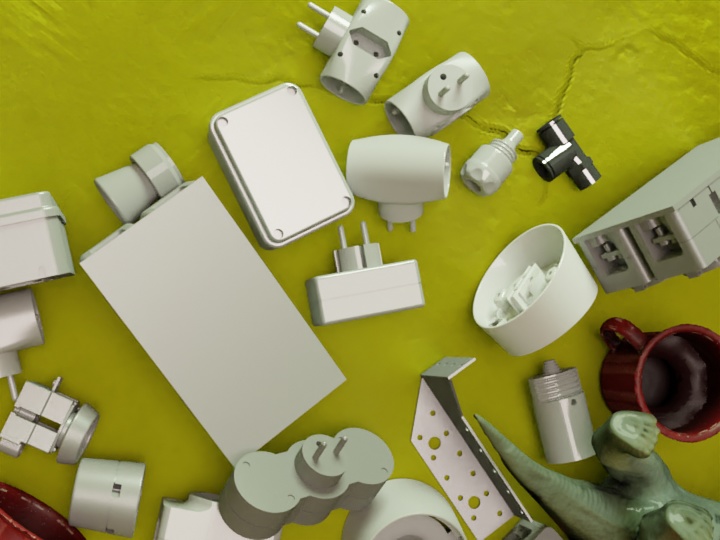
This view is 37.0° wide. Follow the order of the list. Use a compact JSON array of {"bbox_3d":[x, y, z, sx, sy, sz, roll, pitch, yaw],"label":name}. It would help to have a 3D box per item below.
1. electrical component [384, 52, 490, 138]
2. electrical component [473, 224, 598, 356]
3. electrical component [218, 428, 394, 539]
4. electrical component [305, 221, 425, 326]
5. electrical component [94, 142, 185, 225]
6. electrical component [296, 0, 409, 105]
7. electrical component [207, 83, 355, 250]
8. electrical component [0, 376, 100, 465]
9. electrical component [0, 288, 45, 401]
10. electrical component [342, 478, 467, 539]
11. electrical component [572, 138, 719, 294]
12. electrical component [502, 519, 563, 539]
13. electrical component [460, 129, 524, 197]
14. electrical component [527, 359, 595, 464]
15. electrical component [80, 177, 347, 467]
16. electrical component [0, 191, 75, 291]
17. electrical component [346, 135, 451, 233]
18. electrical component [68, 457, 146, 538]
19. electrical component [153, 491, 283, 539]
[{"bbox_3d":[0.067,-0.140,0.860,0.077,0.079,0.044,-35,93,-12],"label":"electrical component"},{"bbox_3d":[0.138,0.018,0.856,0.099,0.099,0.064,-43,102,-12],"label":"electrical component"},{"bbox_3d":[-0.032,0.147,0.794,0.138,0.073,0.052,-8,51,-38],"label":"electrical component"},{"bbox_3d":[0.000,0.000,0.851,0.083,0.047,0.075,-10,88,-13],"label":"electrical component"},{"bbox_3d":[-0.168,-0.065,0.820,0.055,0.045,0.045,-36,94,-13],"label":"electrical component"},{"bbox_3d":[-0.012,-0.185,0.864,0.079,0.043,0.077,29,80,-9],"label":"electrical component"},{"bbox_3d":[-0.062,-0.079,0.838,0.078,0.057,0.113,-27,92,-13],"label":"electrical component"},{"bbox_3d":[-0.227,0.113,0.794,0.055,0.048,0.066,24,81,-2],"label":"electrical component"},{"bbox_3d":[-0.271,0.060,0.788,0.077,0.044,0.079,-13,89,-13],"label":"electrical component"},{"bbox_3d":[0.038,0.222,0.847,0.099,0.064,0.099,-2,100,-12],"label":"electrical component"},{"bbox_3d":[0.274,-0.051,0.857,0.186,0.105,0.060,-33,96,-33],"label":"electrical component"},{"bbox_3d":[0.119,0.282,0.849,0.150,0.062,0.089,-43,95,-12],"label":"electrical component"},{"bbox_3d":[0.113,-0.091,0.889,0.035,0.035,0.061,43,76,-6],"label":"electrical component"},{"bbox_3d":[0.164,0.113,0.881,0.043,0.043,0.081,-13,89,-13],"label":"electrical component"},{"bbox_3d":[-0.111,0.037,0.805,0.105,0.060,0.186,-37,103,-12],"label":"electrical component"},{"bbox_3d":[-0.248,-0.017,0.764,0.078,0.113,0.057,-13,91,-13],"label":"electrical component"},{"bbox_3d":[0.032,-0.064,0.858,0.077,0.043,0.079,4,124,11],"label":"electrical component"},{"bbox_3d":[-0.187,0.167,0.795,0.047,0.055,0.055,10,84,-8],"label":"electrical component"},{"bbox_3d":[-0.108,0.201,0.811,0.089,0.050,0.055,13,84,-11],"label":"electrical component"}]
